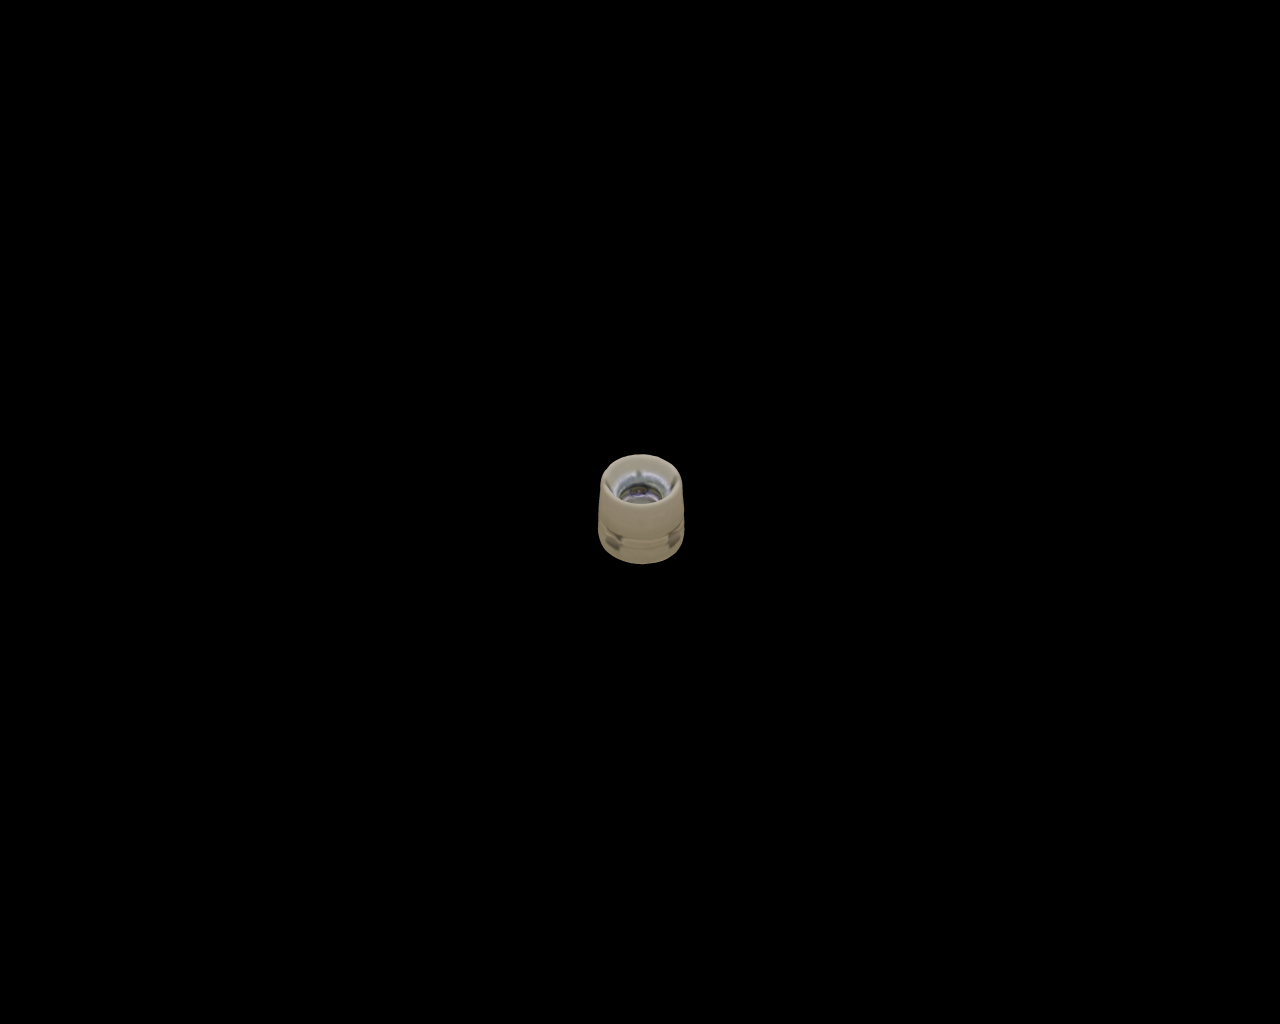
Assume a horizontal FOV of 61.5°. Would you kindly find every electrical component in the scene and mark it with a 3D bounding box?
[{"bbox_3d":[0.001,-0.003,0.650,0.055,0.047,0.055,0,43,0],"label":"electrical component"}]
